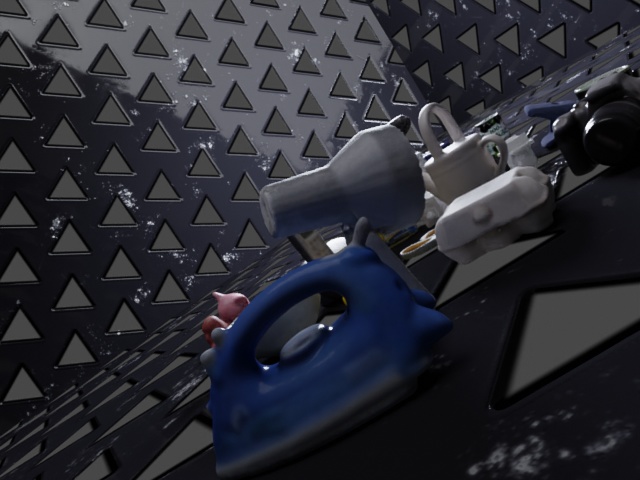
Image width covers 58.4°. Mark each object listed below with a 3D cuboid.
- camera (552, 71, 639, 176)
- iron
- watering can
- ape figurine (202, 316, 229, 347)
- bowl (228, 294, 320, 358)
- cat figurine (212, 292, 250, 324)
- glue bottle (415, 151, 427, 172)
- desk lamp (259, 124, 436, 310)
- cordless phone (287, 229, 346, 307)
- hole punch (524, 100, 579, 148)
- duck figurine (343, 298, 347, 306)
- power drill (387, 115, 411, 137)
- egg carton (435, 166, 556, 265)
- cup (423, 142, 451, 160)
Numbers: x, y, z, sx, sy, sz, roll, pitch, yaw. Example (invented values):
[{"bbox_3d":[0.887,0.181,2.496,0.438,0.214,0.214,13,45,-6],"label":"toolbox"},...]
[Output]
[{"bbox_3d":[0.361,-0.146,0.729,0.143,0.101,0.137,-27,8,44],"label":"camera"},{"bbox_3d":[-0.019,0.099,0.514,0.258,0.141,0.118,-32,6,4],"label":"iron"},{"bbox_3d":[0.209,-0.124,0.906,0.172,0.194,0.101,-30,6,25],"label":"watering can"},{"bbox_3d":[-0.167,0.171,0.979,0.076,0.092,0.078,-30,6,22],"label":"ape figurine"},{"bbox_3d":[-0.060,0.126,0.858,0.167,0.075,0.167,-32,5,4],"label":"bowl"},{"bbox_3d":[-0.157,0.140,1.060,0.067,0.118,0.127,-35,6,-19],"label":"cat figurine"},{"bbox_3d":[0.228,-0.174,1.350,0.037,0.173,0.078,-36,7,-28],"label":"glue bottle"},{"bbox_3d":[0.042,0.002,0.640,0.203,0.213,0.117,-34,6,-17],"label":"desk lamp"},{"bbox_3d":[0.009,0.003,0.967,0.094,0.185,0.148,-29,7,35],"label":"cordless phone"},{"bbox_3d":[0.450,-0.238,1.089,0.101,0.091,0.109,-30,6,23],"label":"hole punch"},{"bbox_3d":[0.054,0.049,0.836,0.077,0.086,0.104,-34,6,-16],"label":"duck figurine"},{"bbox_3d":[0.169,-0.152,1.311,0.076,0.208,0.229,-38,7,-40],"label":"power drill"},{"bbox_3d":[0.215,-0.031,0.708,0.150,0.069,0.107,-29,6,31],"label":"egg carton"},{"bbox_3d":[0.292,-0.176,1.416,0.118,0.095,0.091,-35,6,-24],"label":"cup"}]
